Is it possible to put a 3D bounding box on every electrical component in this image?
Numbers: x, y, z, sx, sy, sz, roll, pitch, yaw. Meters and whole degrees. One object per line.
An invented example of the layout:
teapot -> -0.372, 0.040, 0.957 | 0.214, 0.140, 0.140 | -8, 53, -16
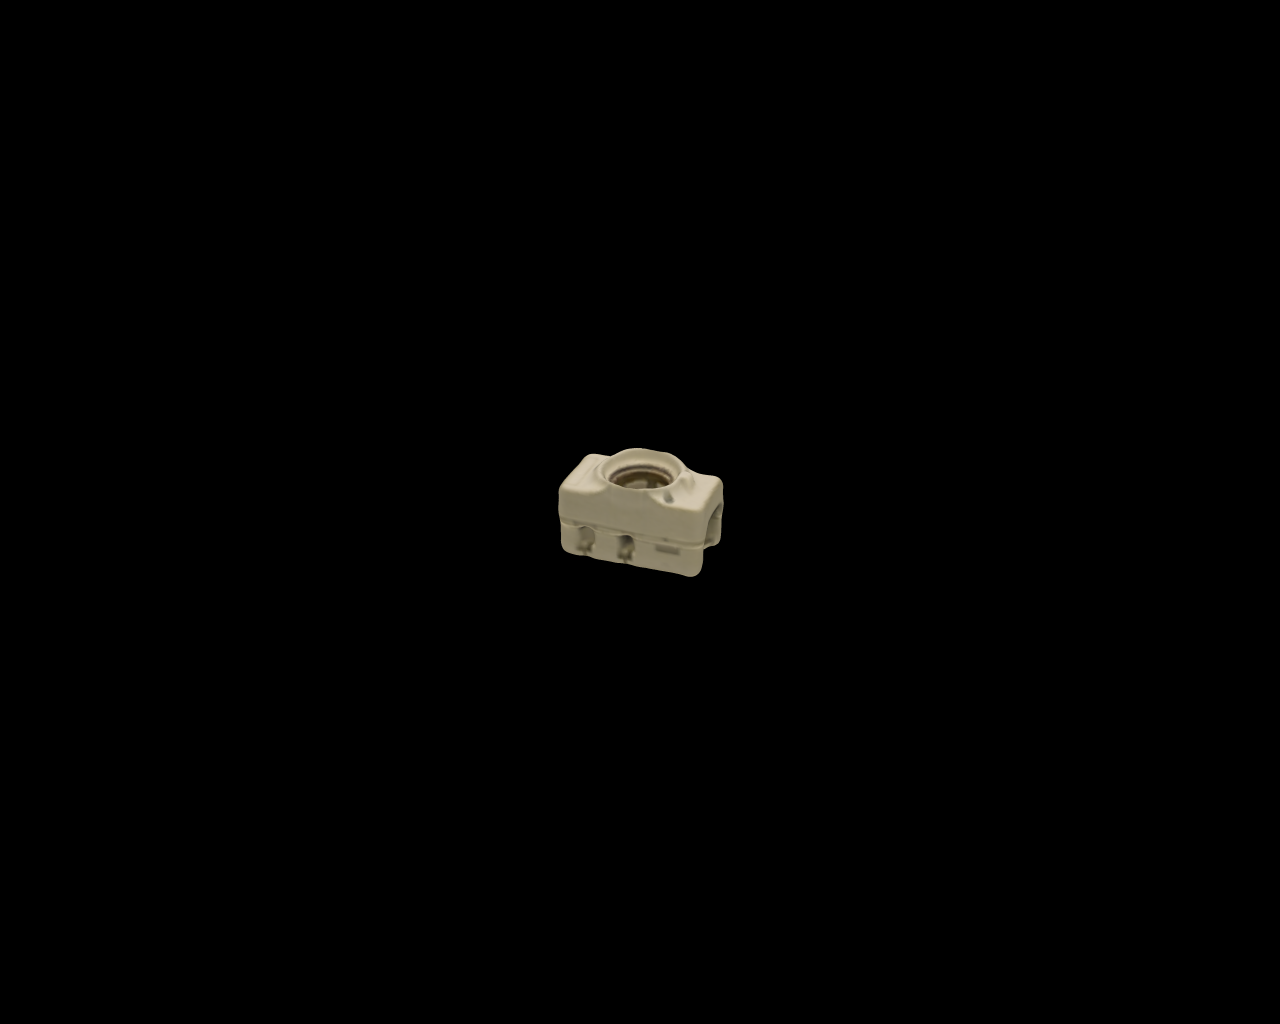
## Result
electrical component -> 0.001, -0.003, 0.650 | 0.089, 0.055, 0.050 | 11, 32, 18
